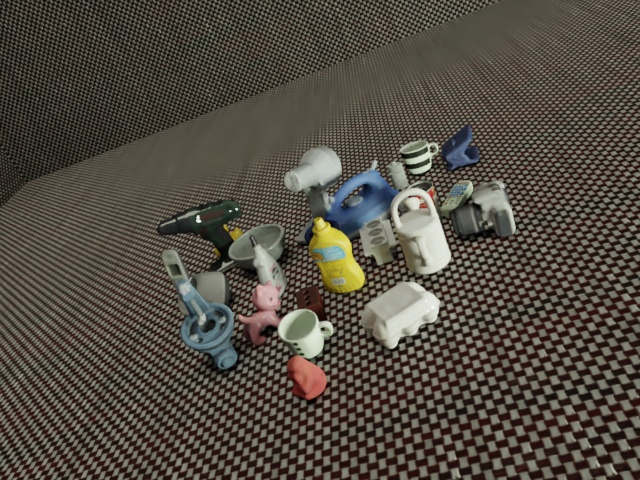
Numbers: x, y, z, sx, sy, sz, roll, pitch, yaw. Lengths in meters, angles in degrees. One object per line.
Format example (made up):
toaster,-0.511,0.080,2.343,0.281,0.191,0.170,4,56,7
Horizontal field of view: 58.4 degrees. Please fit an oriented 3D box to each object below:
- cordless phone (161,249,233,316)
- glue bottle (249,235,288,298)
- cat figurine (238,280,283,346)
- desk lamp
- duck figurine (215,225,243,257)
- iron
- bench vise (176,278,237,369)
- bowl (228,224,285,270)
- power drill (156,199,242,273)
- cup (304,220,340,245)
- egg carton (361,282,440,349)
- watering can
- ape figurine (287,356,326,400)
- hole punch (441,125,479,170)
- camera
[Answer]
cordless phone,-0.317,0.099,1.452,0.147,0.185,0.094,-12,31,21
glue bottle,-0.134,0.060,1.394,0.037,0.173,0.078,-10,32,24
cat figurine,-0.133,0.154,1.294,0.067,0.118,0.128,12,45,47
desk lamp,-0.014,-0.128,1.580,0.117,0.214,0.203,-2,35,34
duck figurine,-0.283,-0.011,1.716,0.105,0.086,0.077,-39,32,-26
iron,0.087,-0.096,1.527,0.259,0.142,0.118,-36,31,-22
bench vise,-0.276,0.167,1.271,0.122,0.220,0.206,-40,33,-27
bowl,-0.161,0.030,1.569,0.167,0.075,0.167,-18,29,11
power drill,-0.308,-0.007,1.600,0.230,0.209,0.075,-30,29,-11
cup,0.013,0.005,1.460,0.092,0.095,0.117,-27,29,-6
egg carton,0.159,0.146,1.141,0.150,0.069,0.107,-31,29,-13
watering can,0.213,-0.032,1.269,0.101,0.194,0.172,-28,29,-7
ape figurine,-0.033,0.255,1.078,0.076,0.092,0.077,-22,29,3
hole punch,0.395,-0.265,1.635,0.101,0.091,0.108,-14,30,18
camera,0.367,-0.072,1.321,0.136,0.101,0.143,-15,30,15
